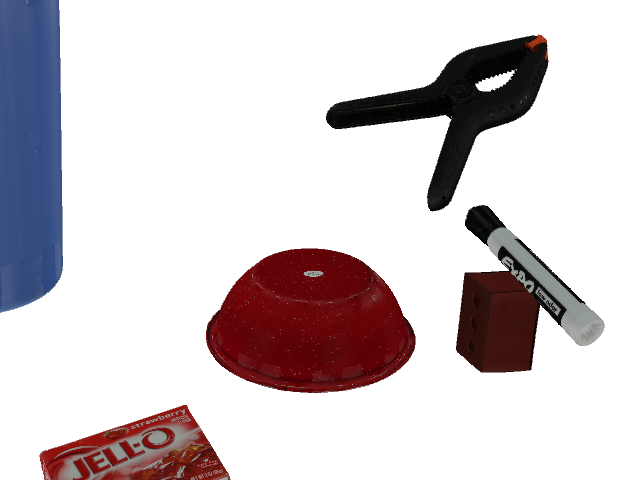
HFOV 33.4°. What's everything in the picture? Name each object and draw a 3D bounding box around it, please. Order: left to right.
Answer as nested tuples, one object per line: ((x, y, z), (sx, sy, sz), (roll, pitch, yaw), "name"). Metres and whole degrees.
((-0.232, -0.075, 0.670), (0.149, 0.243, 0.145), (-3, 26, -11), "pitcher")
((-0.102, 0.131, 0.585), (0.089, 0.030, 0.073), (-15, 28, -20), "gelatin box")
((-0.006, 0.049, 0.810), (0.162, 0.055, 0.162), (2, 25, -1), "bowl")
((0.130, -0.117, 0.967), (0.210, 0.036, 0.165), (-29, 50, -10), "clamp")
((0.156, 0.071, 0.941), (0.051, 0.078, 0.053), (-3, 19, -20), "foam brick")
((0.120, 0.016, 0.618), (0.020, 0.020, 0.121), (0, 34, -31), "marker")
